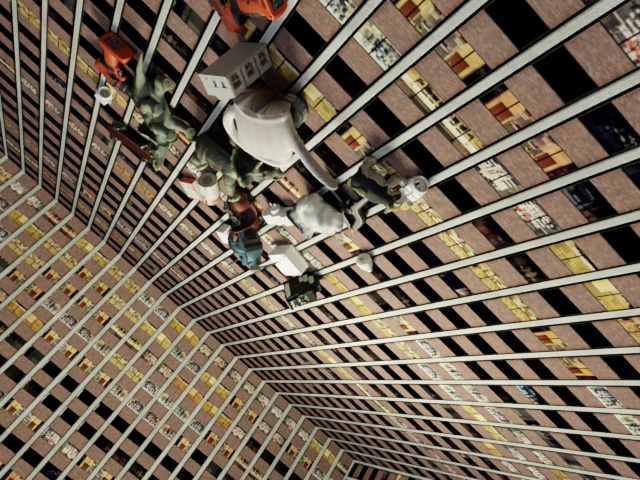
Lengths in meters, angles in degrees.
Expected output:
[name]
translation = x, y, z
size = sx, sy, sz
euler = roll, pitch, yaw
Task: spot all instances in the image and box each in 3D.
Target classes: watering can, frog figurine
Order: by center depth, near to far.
[watering can]
translation = -0.101, -0.257, 1.258
size = 0.350, 0.106, 0.219
euler = 27, -32, 19
[frog figurine]
translation = 0.004, -0.074, 1.478
size = 0.158, 0.136, 0.125
euler = -12, 20, 38
